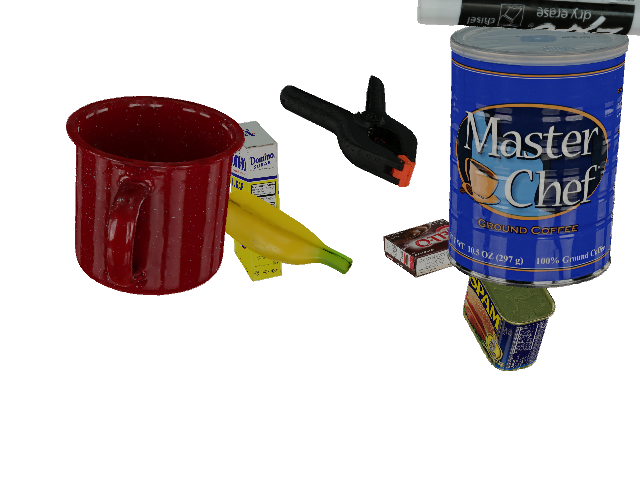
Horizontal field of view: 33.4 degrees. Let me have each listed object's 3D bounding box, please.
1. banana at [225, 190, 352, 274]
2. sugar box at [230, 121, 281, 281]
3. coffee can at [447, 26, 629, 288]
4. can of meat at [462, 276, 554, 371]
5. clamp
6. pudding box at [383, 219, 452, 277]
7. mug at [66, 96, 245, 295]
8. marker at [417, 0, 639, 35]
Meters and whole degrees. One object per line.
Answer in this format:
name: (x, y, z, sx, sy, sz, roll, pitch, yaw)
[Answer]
banana: (-0.047, -0.010, 0.814, 0.069, 0.037, 0.198, 37, -3, -26)
sugar box: (-0.082, -0.049, 1.313, 0.048, 0.176, 0.093, -11, 26, -16)
coffee can: (0.129, -0.055, 0.650, 0.103, 0.140, 0.103, -2, 21, 0)
can of meat: (0.183, 0.067, 1.059, 0.057, 0.102, 0.084, -12, -41, -13)
clamp: (0.034, -0.114, 1.071, 0.120, 0.039, 0.171, -10, 40, -17)
pudding box: (0.165, 0.010, 1.604, 0.113, 0.039, 0.090, -18, 28, -23)
mug: (-0.091, -0.018, 0.567, 0.093, 0.081, 0.117, 8, 28, 0)
marker: (0.097, -0.087, 0.402, 0.121, 0.020, 0.020, 4, 0, 2)
